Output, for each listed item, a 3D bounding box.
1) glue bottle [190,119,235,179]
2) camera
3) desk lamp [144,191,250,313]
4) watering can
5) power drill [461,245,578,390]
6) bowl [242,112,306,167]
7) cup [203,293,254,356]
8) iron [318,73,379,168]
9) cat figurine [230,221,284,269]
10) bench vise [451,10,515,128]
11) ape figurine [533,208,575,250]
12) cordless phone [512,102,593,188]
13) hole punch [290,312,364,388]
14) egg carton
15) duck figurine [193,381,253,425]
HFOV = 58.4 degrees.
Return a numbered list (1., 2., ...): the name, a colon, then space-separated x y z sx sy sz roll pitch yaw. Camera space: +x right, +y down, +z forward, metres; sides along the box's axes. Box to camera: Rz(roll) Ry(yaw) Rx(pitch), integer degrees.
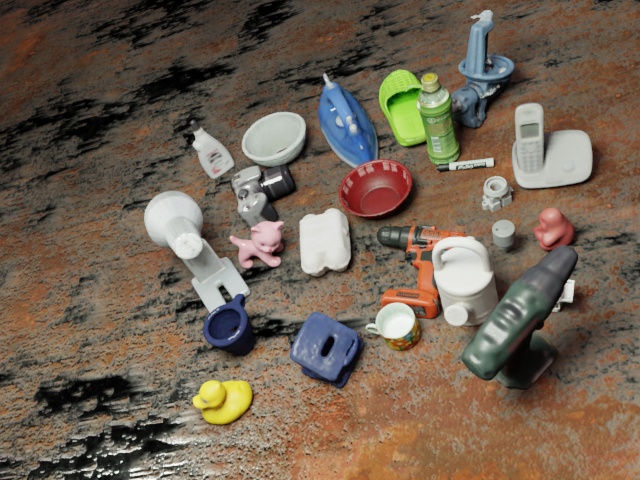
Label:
1. glue bottle: -0.280 -0.232 1.426 0.078 0.173 0.037 -39 50 -10
2. camera: -0.129 -0.118 1.326 0.136 0.101 0.143 -22 49 5
3. desk lamp: -0.261 0.020 1.197 0.118 0.214 0.202 -36 50 -8
4. watering can: 0.247 0.065 0.974 0.101 0.194 0.172 -16 50 10
5. power drill: 0.314 0.137 0.882 0.230 0.209 0.075 -43 51 -13
6. bowl: -0.104 -0.237 1.425 0.167 0.075 0.167 -11 51 14
7. cup: -0.163 0.172 1.119 0.091 0.095 0.118 5 57 25
8. iron: 0.065 -0.278 1.346 0.118 0.142 0.257 -26 49 2
9. cat figurine: -0.130 0.001 1.223 0.127 0.118 0.067 -6 52 18
10. bench vise: 0.351 -0.368 1.249 0.121 0.220 0.207 10 59 28
11. ape figurine: 0.422 -0.026 1.043 0.075 0.092 0.078 16 62 31
12. cordless phone: 0.443 -0.189 1.098 0.147 0.185 0.094 -7 52 17
13. hole punch: 0.014 0.196 1.034 0.100 0.091 0.109 14 60 30
14. egg carton: 0.011 0.004 1.197 0.107 0.070 0.150 -14 50 11
15. duck figurine: -0.181 0.285 1.045 0.104 0.086 0.077 -25 49 2
